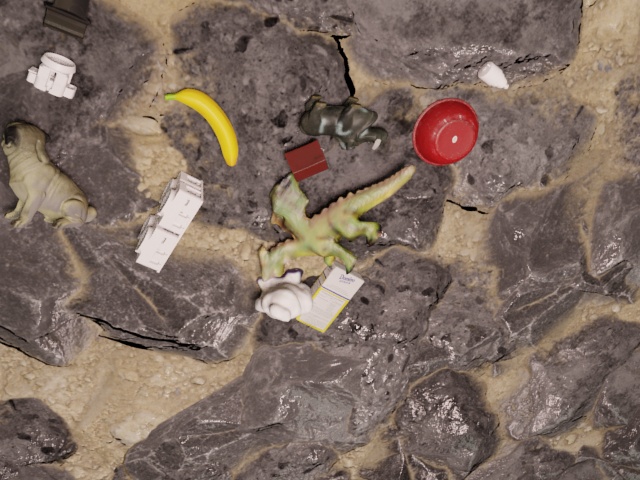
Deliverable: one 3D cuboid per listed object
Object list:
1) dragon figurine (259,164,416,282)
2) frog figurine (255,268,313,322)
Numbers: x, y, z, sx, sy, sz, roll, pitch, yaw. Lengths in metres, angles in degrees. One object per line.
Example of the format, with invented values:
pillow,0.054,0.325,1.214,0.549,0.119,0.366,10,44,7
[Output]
dragon figurine,0.004,-0.058,1.152,0.241,0.124,0.406,31,106,-17
frog figurine,-0.080,0.150,1.201,0.137,0.163,0.120,7,118,-17
